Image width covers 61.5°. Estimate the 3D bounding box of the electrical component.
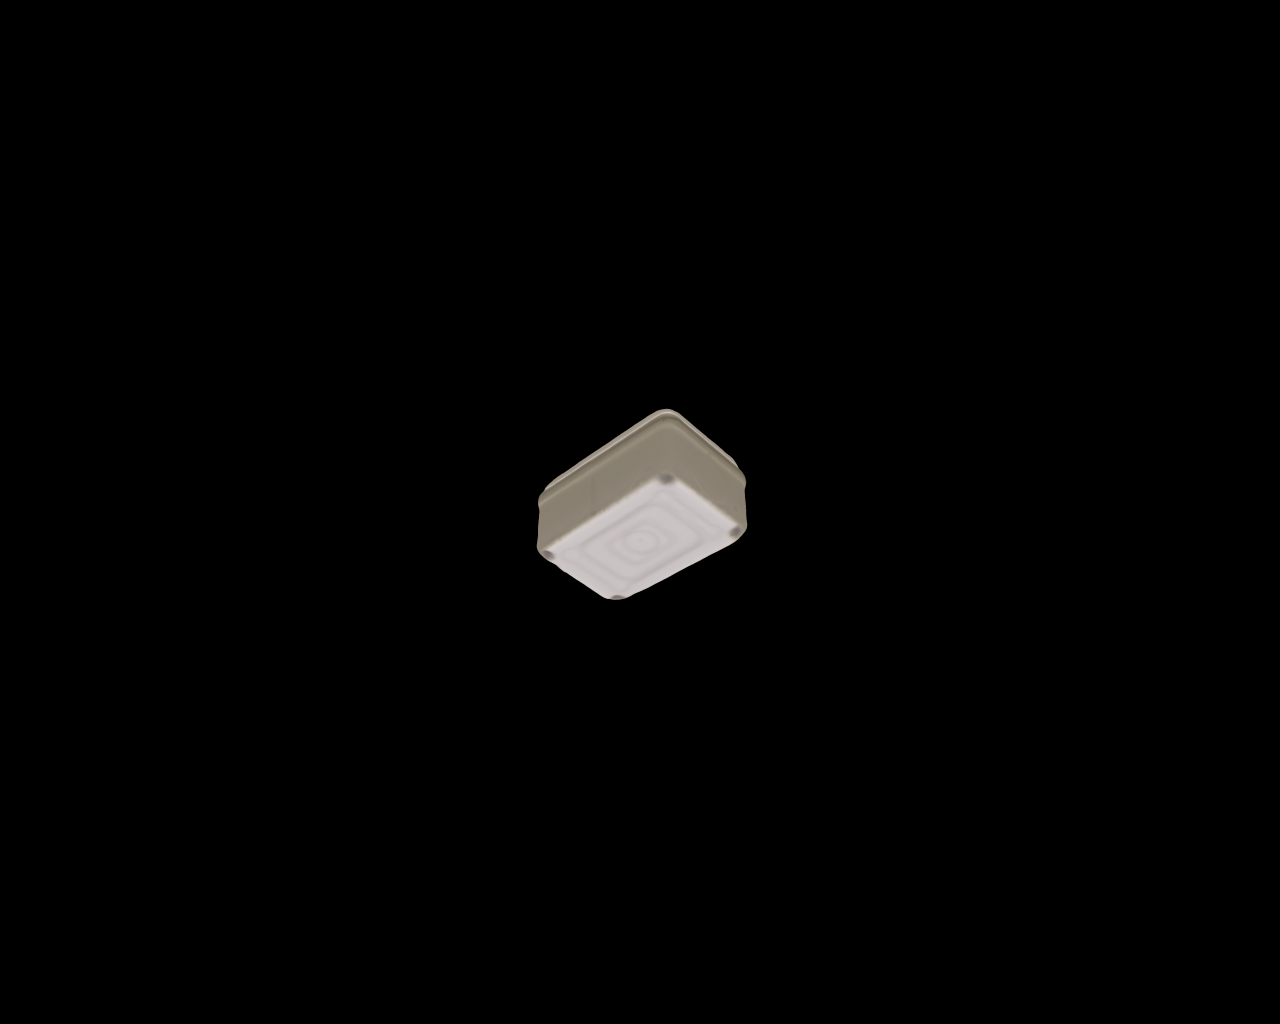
[{"bbox_3d":[0.001,-0.003,0.650,0.113,0.057,0.078,-31,-50,30],"label":"electrical component"}]
